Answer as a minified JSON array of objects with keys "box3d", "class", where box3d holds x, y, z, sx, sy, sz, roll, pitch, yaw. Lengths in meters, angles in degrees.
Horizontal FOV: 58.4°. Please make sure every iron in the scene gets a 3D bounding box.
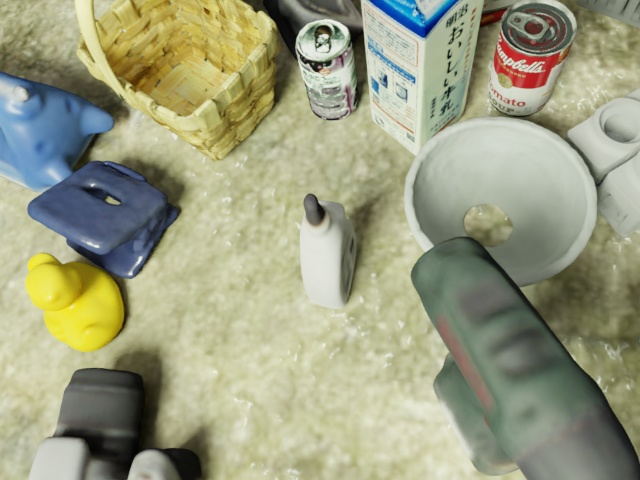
[{"box3d":[-0.363,-0.151,0.614,0.257,0.141,0.119,21,73,15],"class":"iron"}]

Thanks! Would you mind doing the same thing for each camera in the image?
[{"box3d":[-0.178,0.179,0.481,0.143,0.101,0.137,0,68,7],"class":"camera"}]

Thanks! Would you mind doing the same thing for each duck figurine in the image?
[{"box3d":[-0.241,0.055,0.547,0.077,0.086,0.104,-37,69,-8],"class":"duck figurine"}]

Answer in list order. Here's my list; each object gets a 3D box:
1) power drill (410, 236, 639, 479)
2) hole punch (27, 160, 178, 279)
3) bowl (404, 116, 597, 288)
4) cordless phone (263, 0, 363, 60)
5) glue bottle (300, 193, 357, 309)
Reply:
[{"box3d":[0.139,0.116,0.407,0.075,0.208,0.229,-27,67,-3],"class":"power drill"},{"box3d":[-0.216,-0.031,0.575,0.108,0.091,0.101,25,74,16],"class":"hole punch"},{"box3d":[0.161,-0.026,0.533,0.167,0.075,0.167,-2,68,6],"class":"bowl"},{"box3d":[-0.020,-0.300,0.605,0.094,0.185,0.147,-30,68,-5],"class":"cordless phone"},{"box3d":[0.004,0.002,0.489,0.037,0.173,0.078,9,70,11],"class":"glue bottle"}]
